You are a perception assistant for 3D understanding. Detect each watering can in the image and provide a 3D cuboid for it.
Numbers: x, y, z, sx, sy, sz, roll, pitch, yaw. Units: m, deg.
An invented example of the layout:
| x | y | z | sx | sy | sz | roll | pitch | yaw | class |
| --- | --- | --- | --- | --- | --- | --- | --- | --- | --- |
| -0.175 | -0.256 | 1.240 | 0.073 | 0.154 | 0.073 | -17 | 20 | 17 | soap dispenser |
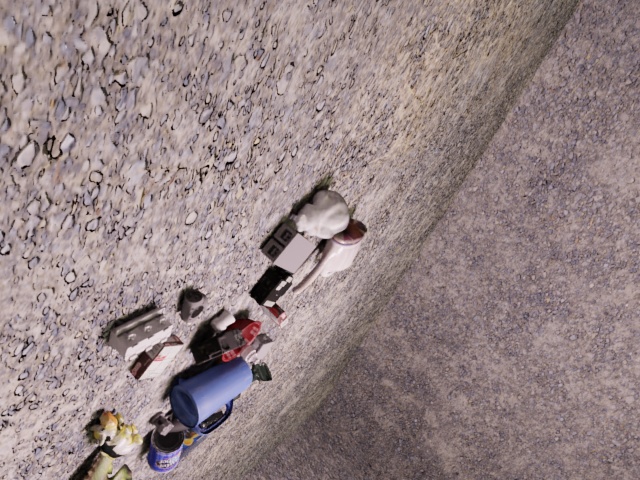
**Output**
| x | y | z | sx | sy | sz | roll | pitch | yaw | class |
| --- | --- | --- | --- | --- | --- | --- | --- | --- | --- |
| 0.047 | 0.050 | 1.764 | 0.352 | 0.105 | 0.219 | -32 | 151 | -45 | watering can |

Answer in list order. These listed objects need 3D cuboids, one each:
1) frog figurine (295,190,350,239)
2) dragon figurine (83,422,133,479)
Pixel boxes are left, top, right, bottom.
| x | y | z | sx | sy | sz | roll | pitch | yaw | class |
| --- | --- | --- | --- | --- | --- | --- | --- | --- | --- |
| 0.004 | -0.073 | 1.447 | 0.160 | 0.123 | 0.137 | -2 | 96 | -53 | frog figurine |
| -0.645 | 0.685 | 1.375 | 0.245 | 0.123 | 0.403 | -16 | 123 | -49 | dragon figurine |
